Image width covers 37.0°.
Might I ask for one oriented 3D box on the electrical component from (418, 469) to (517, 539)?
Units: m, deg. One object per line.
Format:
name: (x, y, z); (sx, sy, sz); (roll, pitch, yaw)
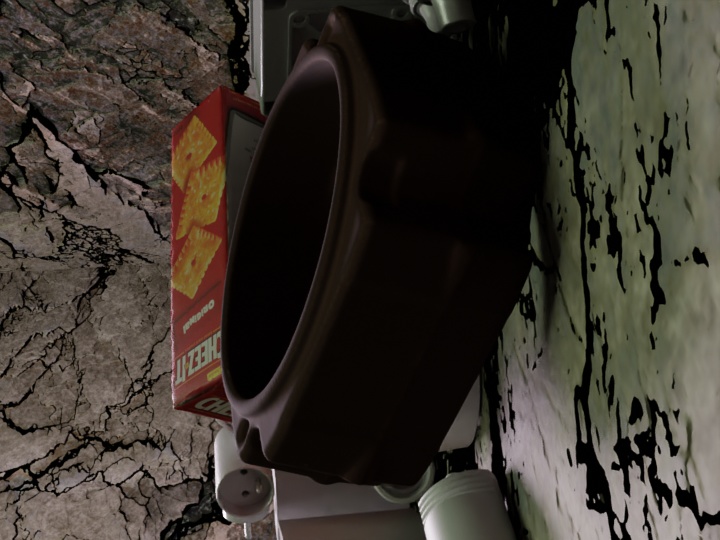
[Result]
electrical component: (0.055, 0.133, 0.537); (0.081, 0.043, 0.043); (-104, 13, -54)

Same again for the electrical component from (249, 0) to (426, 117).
electrical component: (-0.012, -0.153, 0.665); (0.108, 0.109, 0.056); (97, 164, -55)

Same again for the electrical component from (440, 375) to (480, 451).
electrical component: (0.040, 0.059, 0.635); (0.099, 0.064, 0.099); (164, 90, -89)

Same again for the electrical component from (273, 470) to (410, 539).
electrical component: (-0.017, 0.142, 0.855); (0.060, 0.105, 0.186); (-108, 16, -62)

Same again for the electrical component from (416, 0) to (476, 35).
electrical component: (0.041, -0.145, 0.518); (0.048, 0.048, 0.062); (123, 136, -78)

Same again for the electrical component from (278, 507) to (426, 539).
electrical component: (0.003, 0.215, 0.740); (0.186, 0.105, 0.060); (162, 104, -82)

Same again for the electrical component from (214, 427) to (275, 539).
electrical component: (-0.089, 0.169, 0.832); (0.077, 0.043, 0.079); (-115, 22, -70)

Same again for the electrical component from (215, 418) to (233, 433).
electrical component: (-0.089, 0.102, 0.802); (0.062, 0.048, 0.048); (-119, 26, -58)

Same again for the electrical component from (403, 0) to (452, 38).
electrical component: (0.038, -0.149, 0.571); (0.035, 0.035, 0.061); (105, 158, -68)

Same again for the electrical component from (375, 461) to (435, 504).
electrical component: (0.028, 0.139, 0.765); (0.065, 0.044, 0.044); (121, 145, -85)
